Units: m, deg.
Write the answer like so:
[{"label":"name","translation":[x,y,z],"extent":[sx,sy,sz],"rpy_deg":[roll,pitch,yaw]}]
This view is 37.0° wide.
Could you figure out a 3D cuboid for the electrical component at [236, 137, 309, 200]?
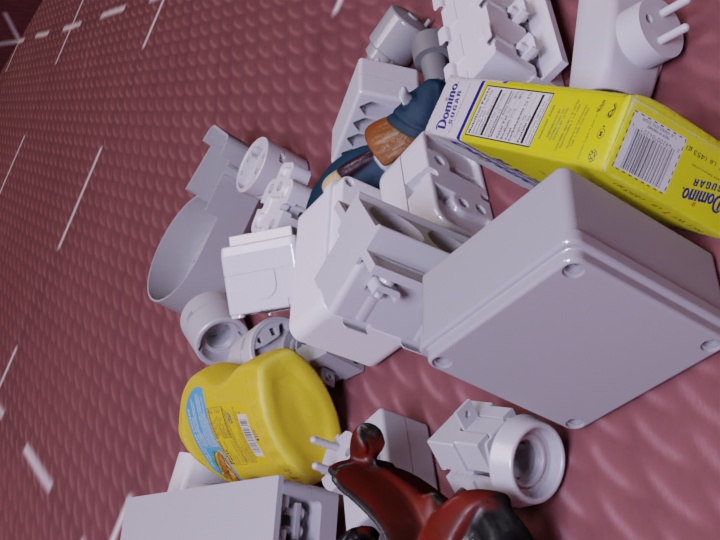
[{"label":"electrical component","translation":[-0.080,-0.088,0.992],"extent":[0.055,0.047,0.055],"rpy_deg":[-40,37,40]}]

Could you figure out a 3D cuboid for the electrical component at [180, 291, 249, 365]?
[{"label":"electrical component","translation":[-0.128,0.054,0.961],"extent":[0.055,0.055,0.047],"rpy_deg":[-59,32,13]}]

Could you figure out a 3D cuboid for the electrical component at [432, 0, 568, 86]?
[{"label":"electrical component","translation":[0.092,-0.158,0.729],"extent":[0.079,0.063,0.121],"rpy_deg":[-44,35,36]}]

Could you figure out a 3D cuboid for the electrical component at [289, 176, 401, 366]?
[{"label":"electrical component","translation":[0.000,0.000,0.752],"extent":[0.057,0.078,0.113],"rpy_deg":[-40,37,44]}]

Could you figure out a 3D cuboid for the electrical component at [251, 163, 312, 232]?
[{"label":"electrical component","translation":[-0.049,-0.042,0.892],"extent":[0.058,0.057,0.078],"rpy_deg":[8,76,61]}]

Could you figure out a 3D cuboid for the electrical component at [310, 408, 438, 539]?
[{"label":"electrical component","translation":[0.002,0.121,0.655],"extent":[0.047,0.077,0.065],"rpy_deg":[-46,34,33]}]

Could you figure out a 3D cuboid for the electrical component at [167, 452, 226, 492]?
[{"label":"electrical component","translation":[-0.129,0.190,0.867],"extent":[0.079,0.043,0.077],"rpy_deg":[-11,59,56]}]

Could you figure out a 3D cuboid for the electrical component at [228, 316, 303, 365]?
[{"label":"electrical component","translation":[-0.072,0.069,0.851],"extent":[0.047,0.055,0.055],"rpy_deg":[-29,45,54]}]

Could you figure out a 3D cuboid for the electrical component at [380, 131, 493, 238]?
[{"label":"electrical component","translation":[0.048,-0.038,0.722],"extent":[0.059,0.054,0.095],"rpy_deg":[-46,34,34]}]

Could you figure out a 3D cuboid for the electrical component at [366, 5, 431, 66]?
[{"label":"electrical component","translation":[0.024,-0.182,0.889],"extent":[0.078,0.040,0.040],"rpy_deg":[-52,31,25]}]

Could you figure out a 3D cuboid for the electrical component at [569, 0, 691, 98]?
[{"label":"electrical component","translation":[0.157,-0.130,0.614],"extent":[0.079,0.044,0.077],"rpy_deg":[-23,49,52]}]

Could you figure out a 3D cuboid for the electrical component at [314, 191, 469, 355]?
[{"label":"electrical component","translation":[0.040,0.011,0.626],"extent":[0.063,0.121,0.078],"rpy_deg":[-59,28,19]}]

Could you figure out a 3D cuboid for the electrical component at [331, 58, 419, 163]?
[{"label":"electrical component","translation":[0.011,-0.132,0.841],"extent":[0.083,0.047,0.075],"rpy_deg":[115,160,-51]}]

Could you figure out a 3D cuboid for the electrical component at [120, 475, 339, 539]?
[{"label":"electrical component","translation":[-0.095,0.208,0.745],"extent":[0.186,0.060,0.105],"rpy_deg":[-19,59,45]}]

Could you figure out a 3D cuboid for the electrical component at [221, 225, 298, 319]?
[{"label":"electrical component","translation":[-0.059,0.002,0.824],"extent":[0.062,0.096,0.061],"rpy_deg":[-10,87,16]}]

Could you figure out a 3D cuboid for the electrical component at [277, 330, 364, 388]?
[{"label":"electrical component","translation":[-0.029,0.058,0.793],"extent":[0.055,0.048,0.066],"rpy_deg":[-29,44,38]}]

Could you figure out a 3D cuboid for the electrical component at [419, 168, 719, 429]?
[{"label":"electrical component","translation":[0.103,0.018,0.527],"extent":[0.109,0.109,0.056],"rpy_deg":[-40,35,40]}]

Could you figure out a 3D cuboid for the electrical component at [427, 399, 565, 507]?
[{"label":"electrical component","translation":[0.075,0.099,0.571],"extent":[0.048,0.066,0.055],"rpy_deg":[-40,22,-32]}]
